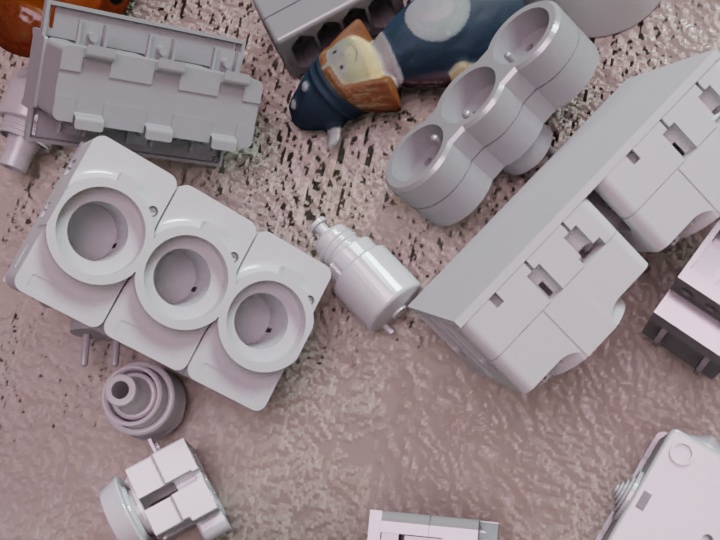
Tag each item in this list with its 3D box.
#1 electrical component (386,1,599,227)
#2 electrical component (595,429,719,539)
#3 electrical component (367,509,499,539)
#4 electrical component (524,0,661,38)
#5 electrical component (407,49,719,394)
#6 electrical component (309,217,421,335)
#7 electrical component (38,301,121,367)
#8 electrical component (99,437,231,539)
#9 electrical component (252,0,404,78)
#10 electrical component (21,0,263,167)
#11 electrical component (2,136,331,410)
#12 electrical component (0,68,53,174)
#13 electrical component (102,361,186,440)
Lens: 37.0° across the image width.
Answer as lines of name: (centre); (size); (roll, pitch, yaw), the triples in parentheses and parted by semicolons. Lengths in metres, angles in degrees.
electrical component: (0.086, -0.080, 0.625); (0.138, 0.074, 0.052); (-48, 32, 8)
electrical component: (0.176, 0.140, 0.558); (0.100, 0.048, 0.099); (31, 81, 14)
electrical component: (0.034, 0.201, 0.540); (0.062, 0.089, 0.150); (4, 75, 9)
electrical component: (0.136, -0.197, 0.660); (0.099, 0.064, 0.099); (-7, 70, 20)
electrical component: (0.121, -0.023, 0.572); (0.060, 0.105, 0.186); (45, 85, -8)
electrical component: (0.000, 0.000, 0.625); (0.040, 0.040, 0.078); (-42, 74, -4)
electrical component: (-0.152, 0.019, 0.638); (0.077, 0.044, 0.079); (0, 75, 8)
electrical component: (-0.112, 0.129, 0.603); (0.055, 0.048, 0.066); (-28, 73, -8)
electrical component: (-0.026, -0.178, 0.673); (0.083, 0.047, 0.075); (-28, 70, 0)
electrical component: (-0.123, -0.103, 0.619); (0.063, 0.121, 0.078); (31, 111, 54)
electrical component: (-0.103, 0.004, 0.588); (0.150, 0.062, 0.089); (31, 79, -21)
electrical component: (-0.207, -0.092, 0.677); (0.043, 0.043, 0.062); (17, 80, 12)
electrical component: (-0.126, 0.073, 0.611); (0.043, 0.062, 0.043); (-2, 75, 7)
